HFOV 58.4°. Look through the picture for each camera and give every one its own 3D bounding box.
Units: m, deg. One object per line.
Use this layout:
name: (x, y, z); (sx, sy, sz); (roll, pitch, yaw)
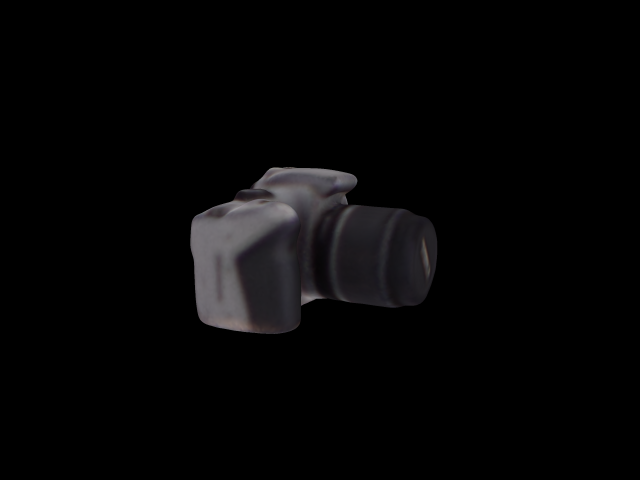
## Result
camera: (0.004, 0.001, 0.400); (0.136, 0.101, 0.143); (5, 11, 28)
